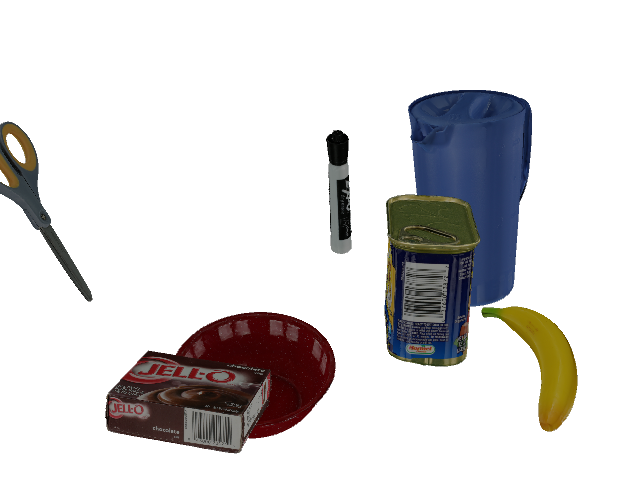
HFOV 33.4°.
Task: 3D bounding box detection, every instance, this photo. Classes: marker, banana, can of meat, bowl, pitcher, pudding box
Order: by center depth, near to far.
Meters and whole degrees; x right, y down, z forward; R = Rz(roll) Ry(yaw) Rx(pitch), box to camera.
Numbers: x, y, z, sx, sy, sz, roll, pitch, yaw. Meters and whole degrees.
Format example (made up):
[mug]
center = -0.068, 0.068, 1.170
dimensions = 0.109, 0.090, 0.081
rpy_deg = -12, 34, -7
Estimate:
[can of meat]
center = 0.071, 0.025, 0.703
dimensions = 0.057, 0.084, 0.102
rpy_deg = 2, 19, 1
[pudding box]
center = -0.105, 0.128, 0.863
dimensions = 0.113, 0.039, 0.090
rpy_deg = 9, 19, 10
[marker]
center = 0.016, -0.041, 0.924
dimensions = 0.020, 0.121, 0.020
rpy_deg = -2, 37, 1
[bowl]
center = -0.064, 0.143, 1.057
dimensions = 0.162, 0.055, 0.162
rpy_deg = -2, 37, 2
[banana]
center = 0.235, 0.127, 1.135
dimensions = 0.069, 0.037, 0.198
rpy_deg = -25, 34, 3
[pitcher]
center = 0.183, -0.053, 1.268
dimensions = 0.149, 0.243, 0.145
rpy_deg = -3, 24, 5

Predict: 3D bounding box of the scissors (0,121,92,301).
[scissors]
center = -0.280, -0.038, 1.073
dimensions = 0.016, 0.201, 0.096
rpy_deg = -24, 28, 25
